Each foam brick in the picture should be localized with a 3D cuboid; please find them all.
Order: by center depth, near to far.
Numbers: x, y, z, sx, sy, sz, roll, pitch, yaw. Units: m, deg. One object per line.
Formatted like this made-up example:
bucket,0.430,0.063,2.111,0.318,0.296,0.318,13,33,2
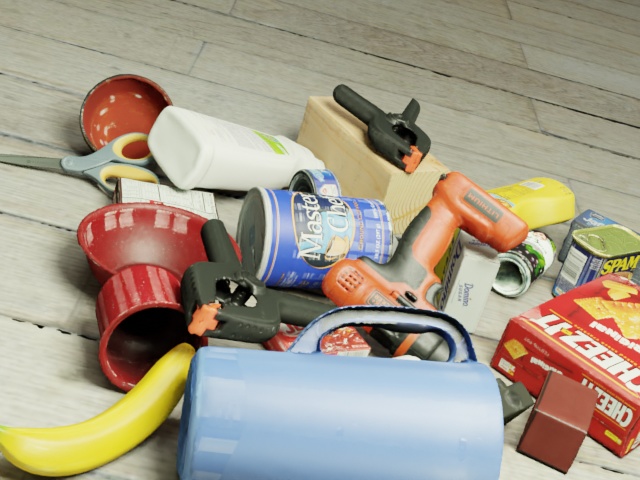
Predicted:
foam brick,0.222,0.169,0.995,0.051,0.053,0.078,23,29,13

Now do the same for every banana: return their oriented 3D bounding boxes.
banana,-0.168,0.138,0.831,0.037,0.069,0.197,-4,9,46

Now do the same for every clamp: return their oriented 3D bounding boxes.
clamp,-0.075,0.041,0.946,0.165,0.036,0.209,37,17,13
clamp,0.079,-0.141,1.306,0.120,0.039,0.171,7,30,-12

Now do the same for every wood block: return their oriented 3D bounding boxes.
wood block,0.061,-0.099,1.359,0.090,0.090,0.206,-4,34,-33

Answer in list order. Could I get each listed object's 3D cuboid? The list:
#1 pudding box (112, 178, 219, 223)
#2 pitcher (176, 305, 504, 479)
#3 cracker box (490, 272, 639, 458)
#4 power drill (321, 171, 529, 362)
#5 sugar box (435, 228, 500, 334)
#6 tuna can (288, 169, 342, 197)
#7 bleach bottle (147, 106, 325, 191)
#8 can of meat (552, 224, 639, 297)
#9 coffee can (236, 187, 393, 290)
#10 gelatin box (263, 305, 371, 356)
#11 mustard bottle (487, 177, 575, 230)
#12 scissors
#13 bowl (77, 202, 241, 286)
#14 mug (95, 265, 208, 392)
pudding box,-0.167,-0.025,1.158,0.113,0.039,0.090,11,26,-17
pitcher,0.014,0.140,0.847,0.242,0.145,0.149,8,30,-9
cracker box,0.309,0.119,1.112,0.164,0.072,0.213,35,33,32
power drill,0.123,0.039,1.059,0.184,0.057,0.187,39,73,9
sugar box,0.160,0.017,1.196,0.048,0.093,0.176,15,27,-2
tuna can,-0.007,-0.039,1.216,0.033,0.086,0.086,-1,32,-26
bleach bottle,-0.080,-0.094,1.269,0.250,0.068,0.103,7,34,-49
can of meat,0.330,0.034,1.266,0.101,0.084,0.057,-8,36,-38
coffee can,-0.007,0.001,1.124,0.140,0.103,0.103,5,30,-21
gelatin box,-0.007,0.096,1.029,0.089,0.030,0.073,-2,32,-31
mustard bottle,0.217,-0.033,1.333,0.191,0.058,0.096,-13,21,-27
scissors,-0.270,-0.099,1.219,0.202,0.016,0.096,19,63,5
bowl,-0.161,0.025,1.050,0.162,0.055,0.162,13,28,-7
mug,-0.143,0.080,0.937,0.117,0.093,0.081,37,10,-31
